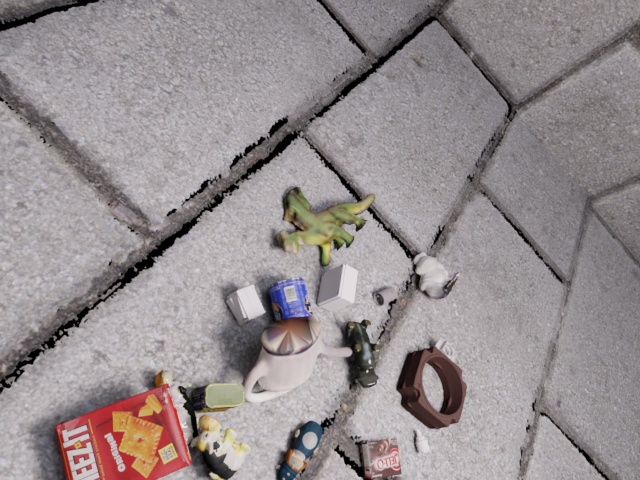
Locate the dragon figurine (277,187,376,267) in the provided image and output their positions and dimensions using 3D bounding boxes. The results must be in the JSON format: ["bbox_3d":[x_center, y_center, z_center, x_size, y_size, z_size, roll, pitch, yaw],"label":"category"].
[{"bbox_3d":[0.005,-0.079,1.572,0.242,0.120,0.419,38,48,-5],"label":"dragon figurine"}]

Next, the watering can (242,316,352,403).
[{"bbox_3d":[-0.043,0.278,1.275,0.351,0.219,0.105,-19,43,-35],"label":"watering can"}]

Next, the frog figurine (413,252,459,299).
[{"bbox_3d":[0.379,0.123,1.759,0.161,0.119,0.140,30,52,25],"label":"frog figurine"}]
